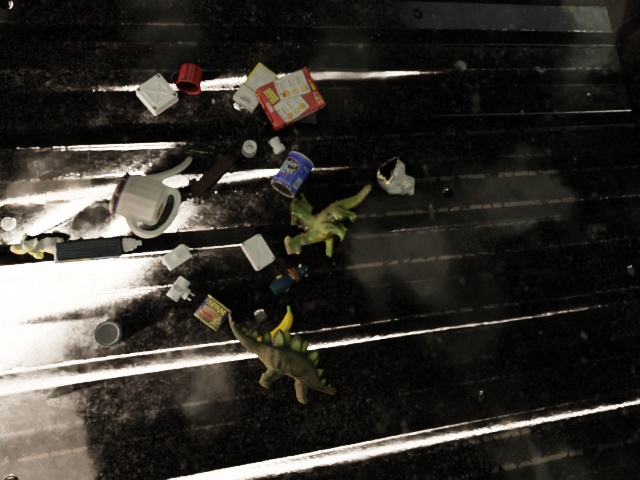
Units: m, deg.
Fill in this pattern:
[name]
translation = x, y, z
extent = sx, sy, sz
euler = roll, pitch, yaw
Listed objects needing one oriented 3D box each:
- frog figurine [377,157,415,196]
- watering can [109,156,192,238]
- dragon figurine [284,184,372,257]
[frog figurine]
translation = 0.302, -0.239, 2.013
extent = 0.158, 0.122, 0.140
euler = 29, 61, -43
[watering can]
translation = -0.585, -0.172, 1.781
extent = 0.224, 0.102, 0.355
euler = 17, 62, -9
[dragon figurine]
translation = 0.006, -0.096, 1.906
extent = 0.243, 0.120, 0.417
euler = 29, 65, 2
